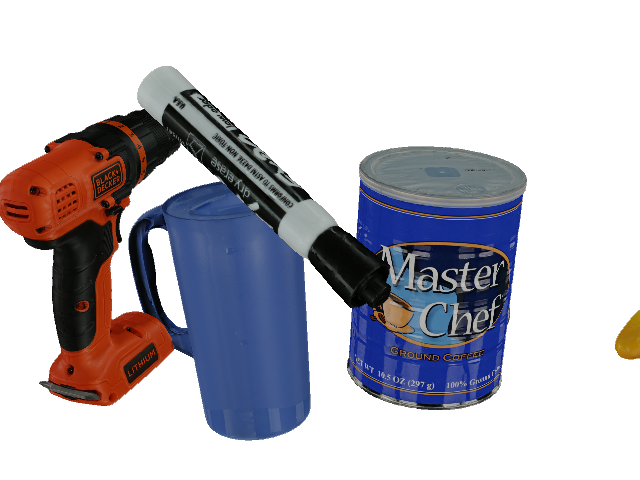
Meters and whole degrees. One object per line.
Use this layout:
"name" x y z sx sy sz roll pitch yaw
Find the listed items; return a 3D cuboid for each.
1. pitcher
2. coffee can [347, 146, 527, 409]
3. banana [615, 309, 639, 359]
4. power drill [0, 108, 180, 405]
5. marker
"pitcher" -0.084 0.068 1.047 0.144 0.243 0.149 -20 23 -36
"coffee can" 0.072 0.021 0.679 0.103 0.140 0.103 2 21 -1
"banana" 0.299 0.050 0.744 0.198 0.037 0.069 -2 33 1
"power drill" -0.151 0.008 0.766 0.057 0.188 0.184 8 25 25
"marker" -0.020 -0.019 0.368 0.121 0.020 0.020 43 21 24
